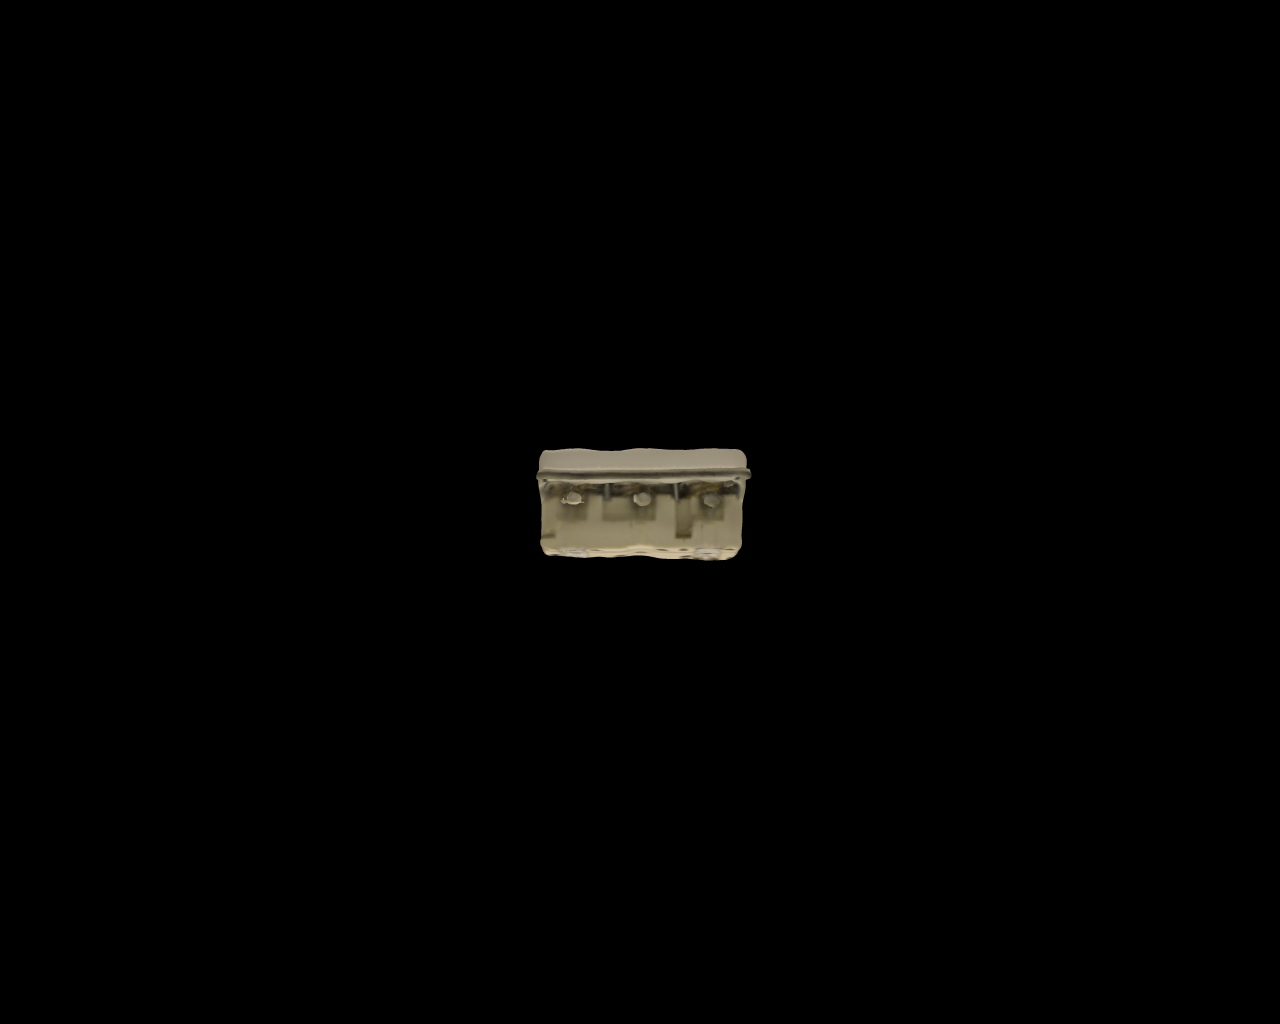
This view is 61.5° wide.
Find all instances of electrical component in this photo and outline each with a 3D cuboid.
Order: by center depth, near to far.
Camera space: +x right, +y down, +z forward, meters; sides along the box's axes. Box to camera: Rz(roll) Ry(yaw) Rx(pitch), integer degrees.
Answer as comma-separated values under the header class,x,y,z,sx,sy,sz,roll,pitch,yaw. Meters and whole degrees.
class,x,y,z,sx,sy,sz,roll,pitch,yaw
electrical component,0.001,-0.003,0.650,0.121,0.063,0.078,0,-11,-2
